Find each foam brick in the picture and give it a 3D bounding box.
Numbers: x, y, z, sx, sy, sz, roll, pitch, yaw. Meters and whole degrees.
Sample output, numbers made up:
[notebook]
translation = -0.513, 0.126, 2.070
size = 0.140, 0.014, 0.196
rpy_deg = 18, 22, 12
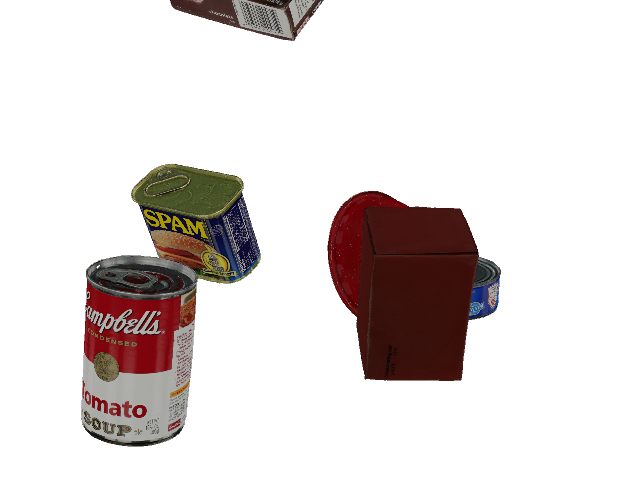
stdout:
[foam brick]
translation = 0.048, 0.027, 0.549
size = 0.053, 0.078, 0.051
rpy_deg = 1, 31, -4

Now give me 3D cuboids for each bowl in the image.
[bowl]
translation = 0.085, 0.018, 1.230
size = 0.161, 0.162, 0.055
rpy_deg = 0, -8, -42

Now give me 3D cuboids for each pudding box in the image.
[pudding box]
translation = -0.048, -0.202, 0.798
size = 0.114, 0.090, 0.039
rpy_deg = 21, -28, 22

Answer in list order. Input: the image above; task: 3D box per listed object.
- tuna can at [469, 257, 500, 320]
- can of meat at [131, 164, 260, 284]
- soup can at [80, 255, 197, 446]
[tuna can]
translation = 0.113, 0.040, 0.927
size = 0.086, 0.034, 0.086
rpy_deg = 0, 18, 0
[can of meat]
translation = -0.108, -0.013, 0.948
size = 0.102, 0.084, 0.057
rpy_deg = 13, 46, 30
[soup can]
translation = -0.114, 0.068, 0.667
size = 0.068, 0.102, 0.068
rpy_deg = 6, 18, -2
